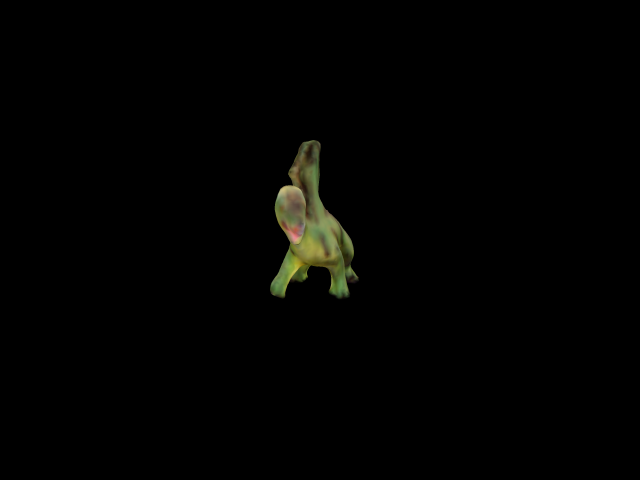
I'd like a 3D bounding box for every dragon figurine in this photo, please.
[{"bbox_3d":[0.003,-0.043,0.850,0.122,0.240,0.415,2,14,11],"label":"dragon figurine"}]
